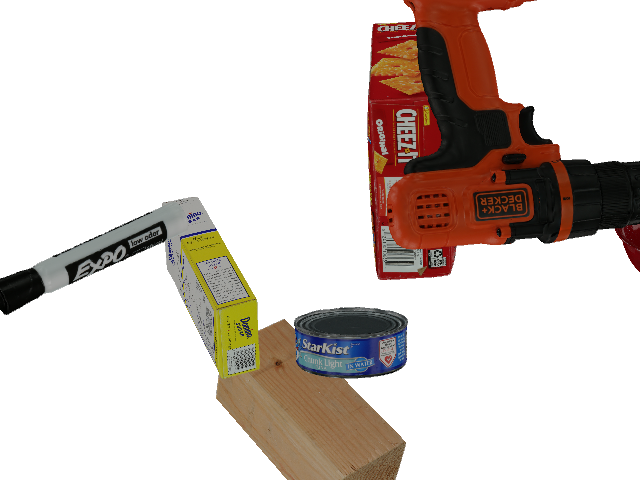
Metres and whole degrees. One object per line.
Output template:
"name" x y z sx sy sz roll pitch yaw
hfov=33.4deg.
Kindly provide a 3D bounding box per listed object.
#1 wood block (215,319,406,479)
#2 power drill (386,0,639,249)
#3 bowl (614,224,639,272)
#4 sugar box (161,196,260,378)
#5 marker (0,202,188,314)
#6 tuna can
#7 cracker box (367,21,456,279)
"wood block" -0.015 0.192 1.148 0.090 0.090 0.206 -23 50 -33
"power drill" 0.127 -0.091 0.672 0.184 0.187 0.057 -6 -2 -6
"bowl" 0.397 0.014 1.151 0.162 0.055 0.162 0 26 0
"sugar box" -0.109 0.042 1.046 0.048 0.093 0.176 -12 41 -17
"marker" -0.126 0.009 0.582 0.120 0.020 0.020 -27 16 -33
"tuna can" 0.023 0.076 0.804 0.086 0.034 0.086 -1 10 0
"cracker box" 0.082 -0.087 0.950 0.072 0.164 0.213 -2 27 6
